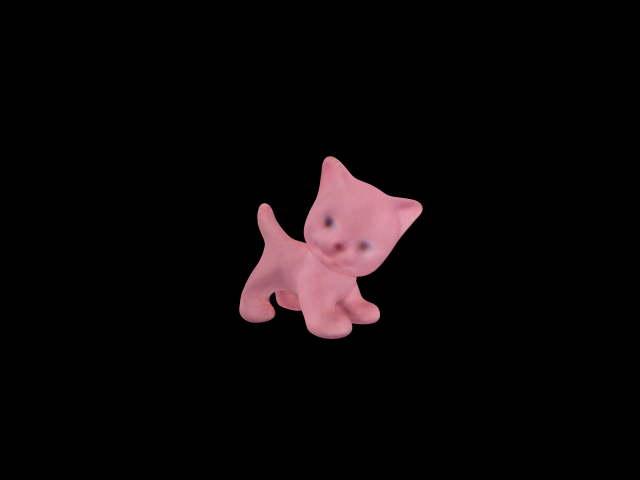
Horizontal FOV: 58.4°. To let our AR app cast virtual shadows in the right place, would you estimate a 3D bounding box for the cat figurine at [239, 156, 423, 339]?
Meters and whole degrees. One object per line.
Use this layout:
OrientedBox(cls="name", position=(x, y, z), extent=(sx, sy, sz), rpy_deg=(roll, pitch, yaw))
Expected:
OrientedBox(cls="cat figurine", position=(0.004, 0.001, 0.400), extent=(0.127, 0.118, 0.067), rpy_deg=(5, 8, 36))
